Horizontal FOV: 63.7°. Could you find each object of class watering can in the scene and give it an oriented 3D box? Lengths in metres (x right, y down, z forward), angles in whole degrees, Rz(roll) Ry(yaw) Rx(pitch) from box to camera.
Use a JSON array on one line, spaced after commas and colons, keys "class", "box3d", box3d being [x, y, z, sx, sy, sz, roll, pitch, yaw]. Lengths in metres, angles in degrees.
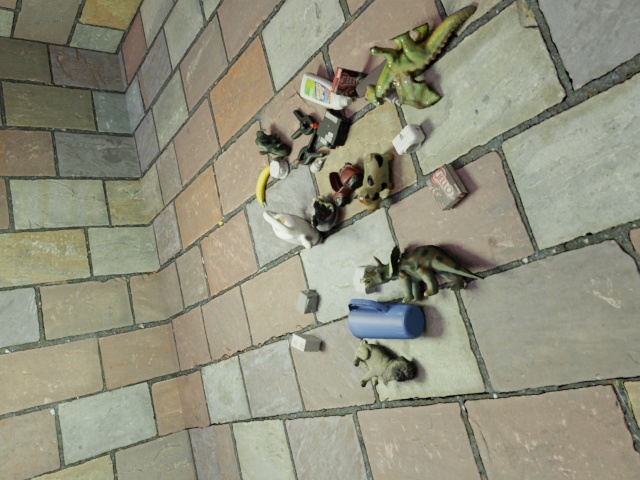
[{"class": "watering can", "box3d": [-0.078, -0.025, 1.969, 0.352, 0.223, 0.103, 36, 103, 44]}]

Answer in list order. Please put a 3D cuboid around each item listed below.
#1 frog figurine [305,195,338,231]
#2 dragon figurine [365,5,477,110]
[{"class": "frog figurine", "box3d": [0.006, -0.099, 1.975, 0.159, 0.123, 0.138, 120, 133, -85]}, {"class": "dragon figurine", "box3d": [0.301, -0.523, 1.571, 0.408, 0.124, 0.240, -11, 105, 34]}]
